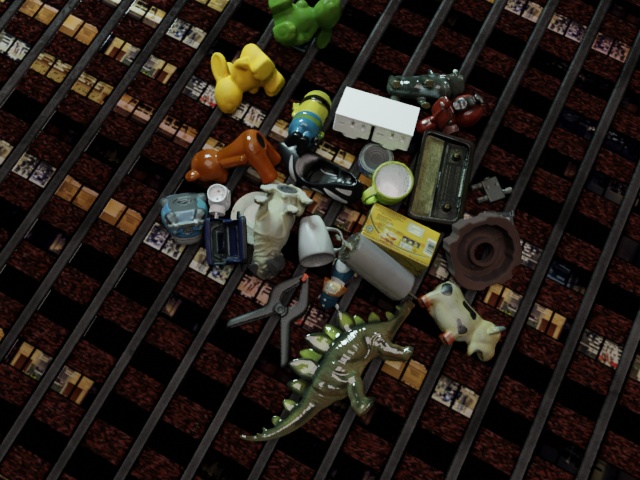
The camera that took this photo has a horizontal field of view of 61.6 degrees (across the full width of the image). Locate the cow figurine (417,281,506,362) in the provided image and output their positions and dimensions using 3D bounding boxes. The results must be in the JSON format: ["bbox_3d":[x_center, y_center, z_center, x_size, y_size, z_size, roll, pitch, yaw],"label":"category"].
[{"bbox_3d":[0.320,0.181,1.194,0.127,0.085,0.195,-32,78,-2],"label":"cow figurine"}]

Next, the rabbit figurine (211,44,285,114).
[{"bbox_3d":[-0.199,-0.394,1.315,0.162,0.122,0.173,44,98,12],"label":"rabbit figurine"}]

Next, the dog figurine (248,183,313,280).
[{"bbox_3d":[-0.100,-0.021,1.232,0.121,0.172,0.190,23,120,16],"label":"dog figurine"}]

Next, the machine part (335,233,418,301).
[{"bbox_3d":[0.126,0.060,1.188,0.243,0.079,0.079,36,77,-19],"label":"machine part"}]

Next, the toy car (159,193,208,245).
[{"bbox_3d":[-0.302,-0.041,1.221,0.109,0.162,0.102,-11,120,-15],"label":"toy car"}]

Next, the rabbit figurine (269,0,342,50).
[{"bbox_3d":[-0.021,-0.536,1.331,0.170,0.159,0.121,-11,77,15],"label":"rabbit figurine"}]

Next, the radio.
[{"bbox_3d":[0.285,-0.136,1.275,0.131,0.073,0.229,13,77,3],"label":"radio"}]

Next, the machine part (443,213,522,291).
[{"bbox_3d":[0.364,0.024,1.208,0.179,0.056,0.179,-1,104,-5],"label":"machine part"}]

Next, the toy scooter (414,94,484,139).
[{"bbox_3d":[0.320,-0.307,1.289,0.184,0.135,0.075,-21,76,-7],"label":"toy scooter"}]

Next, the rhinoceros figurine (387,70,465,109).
[{"bbox_3d":[0.260,-0.374,1.327,0.190,0.073,0.112,0,31,12],"label":"rhinoceros figurine"}]

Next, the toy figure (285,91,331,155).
[{"bbox_3d":[-0.024,-0.281,1.278,0.089,0.082,0.180,-18,36,33],"label":"toy figure"}]

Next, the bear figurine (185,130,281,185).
[{"bbox_3d":[-0.208,-0.174,1.267,0.196,0.120,0.131,-27,121,18],"label":"bear figurine"}]

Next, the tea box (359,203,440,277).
[{"bbox_3d":[0.175,0.000,1.228,0.170,0.068,0.098,27,63,2],"label":"tea box"}]

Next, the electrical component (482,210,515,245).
[{"bbox_3d":[0.398,-0.029,1.265,0.119,0.047,0.075,1,75,-2],"label":"electrical component"}]

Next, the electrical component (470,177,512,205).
[{"bbox_3d":[0.416,-0.122,1.301,0.094,0.021,0.063,-18,76,-5],"label":"electrical component"}]

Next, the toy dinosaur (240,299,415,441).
[{"bbox_3d":[0.042,0.282,1.154,0.199,0.105,0.471,39,69,16],"label":"toy dinosaur"}]

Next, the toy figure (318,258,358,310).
[{"bbox_3d":[0.043,0.087,1.225,0.064,0.057,0.154,15,70,50],"label":"toy figure"}]

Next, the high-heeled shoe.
[{"bbox_3d":[-0.005,-0.166,1.241,0.249,0.145,0.086,39,77,6],"label":"high-heeled shoe"}]

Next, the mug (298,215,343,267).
[{"bbox_3d":[-0.003,-0.004,1.234,0.110,0.080,0.107,-13,67,1],"label":"mug"}]

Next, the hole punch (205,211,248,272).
[{"bbox_3d":[-0.209,0.004,1.202,0.092,0.116,0.142,-6,88,-10],"label":"hole punch"}]
